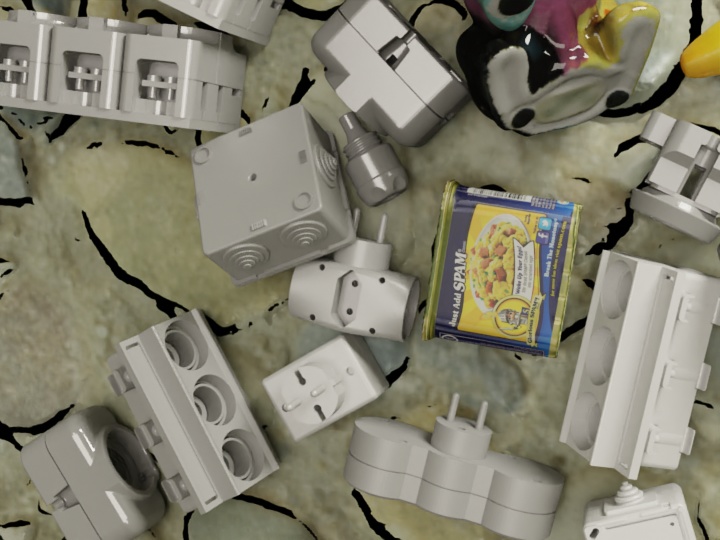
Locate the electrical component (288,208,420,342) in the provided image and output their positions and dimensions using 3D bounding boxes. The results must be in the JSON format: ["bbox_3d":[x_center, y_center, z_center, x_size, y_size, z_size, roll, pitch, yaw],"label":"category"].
[{"bbox_3d":[0.000,0.000,0.699,0.077,0.043,0.079,12,95,13],"label":"electrical component"}]

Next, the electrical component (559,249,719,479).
[{"bbox_3d":[0.170,0.055,0.646,0.063,0.079,0.121,9,98,-16],"label":"electrical component"}]

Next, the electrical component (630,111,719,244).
[{"bbox_3d":[0.197,-0.052,0.638,0.078,0.058,0.057,27,98,11],"label":"electrical component"}]

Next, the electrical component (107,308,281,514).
[{"bbox_3d":[-0.115,0.097,0.725,0.063,0.079,0.121,-30,87,37],"label":"electrical component"}]

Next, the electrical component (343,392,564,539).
[{"bbox_3d":[0.063,0.116,0.688,0.138,0.052,0.073,15,98,13],"label":"electrical component"}]

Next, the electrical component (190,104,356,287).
[{"bbox_3d":[-0.058,-0.049,0.688,0.100,0.048,0.099,-21,60,15],"label":"electrical component"}]

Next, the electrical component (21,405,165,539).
[{"bbox_3d":[-0.183,0.146,0.753,0.059,0.054,0.095,-33,86,14],"label":"electrical component"}]

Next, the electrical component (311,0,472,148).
[{"bbox_3d":[0.018,-0.125,0.678,0.059,0.054,0.095,-44,84,14],"label":"electrical component"}]

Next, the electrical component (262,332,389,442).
[{"bbox_3d":[-0.027,0.077,0.695,0.066,0.077,0.047,-31,87,15],"label":"electrical component"}]

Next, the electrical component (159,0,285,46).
[{"bbox_3d":[-0.125,-0.208,0.689,0.150,0.089,0.061,27,101,11],"label":"electrical component"}]

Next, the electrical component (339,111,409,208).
[{"bbox_3d":[0.005,-0.073,0.696,0.035,0.035,0.061,-29,86,15],"label":"electrical component"}]

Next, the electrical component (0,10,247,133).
[{"bbox_3d":[-0.160,-0.130,0.705,0.150,0.089,0.061,9,97,13],"label":"electrical component"}]

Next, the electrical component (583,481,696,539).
[{"bbox_3d":[0.176,0.173,0.660,0.062,0.061,0.096,-16,90,13],"label":"electrical component"}]
